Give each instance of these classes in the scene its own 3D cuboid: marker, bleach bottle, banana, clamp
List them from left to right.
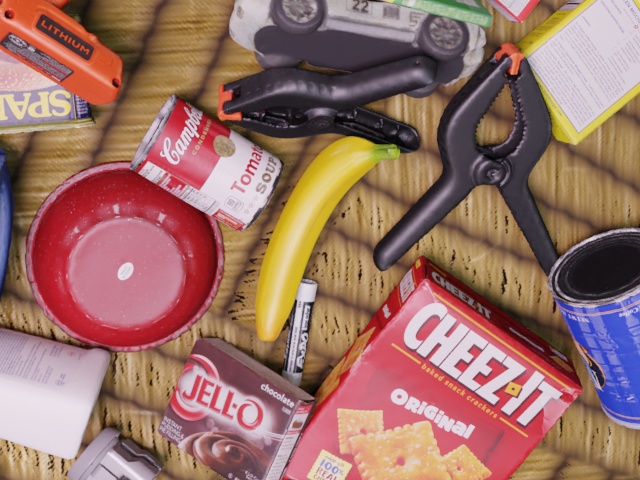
[{"bbox_3d":[-0.296,0.092,0.827,0.250,0.102,0.068,19,108,-8],"label":"bleach bottle"},{"bbox_3d":[-0.020,0.093,0.910,0.020,0.020,0.121,6,102,-12],"label":"marker"},{"bbox_3d":[-0.008,-0.011,0.862,0.037,0.070,0.198,21,112,-27],"label":"banana"},{"bbox_3d":[0.008,-0.102,0.845,0.171,0.120,0.039,0,59,7],"label":"clamp"},{"bbox_3d":[0.127,-0.056,0.874,0.164,0.036,0.210,-4,119,-9],"label":"clamp"}]

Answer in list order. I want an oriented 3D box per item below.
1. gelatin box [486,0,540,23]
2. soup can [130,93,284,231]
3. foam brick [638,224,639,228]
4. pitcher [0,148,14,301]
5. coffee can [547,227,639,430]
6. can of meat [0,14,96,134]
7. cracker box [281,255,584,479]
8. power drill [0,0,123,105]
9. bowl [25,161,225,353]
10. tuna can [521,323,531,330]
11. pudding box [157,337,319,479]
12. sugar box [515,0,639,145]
[{"bbox_3d":[0.149,-0.231,0.860,0.089,0.030,0.073,36,96,-16],"label":"gelatin box"},{"bbox_3d":[-0.088,-0.059,0.836,0.102,0.068,0.068,31,96,-15],"label":"soup can"},{"bbox_3d":[0.325,-0.005,0.935,0.078,0.051,0.053,16,100,-13],"label":"foam brick"},{"bbox_3d":[-0.349,-0.001,0.767,0.242,0.149,0.145,6,112,-9],"label":"pitcher"},{"bbox_3d":[0.266,0.075,0.905,0.103,0.103,0.140,-30,115,-3],"label":"coffee can"},{"bbox_3d":[-0.224,-0.124,0.802,0.102,0.057,0.084,-6,101,-10],"label":"can of meat"},{"bbox_3d":[0.087,0.148,0.890,0.164,0.072,0.214,35,105,-8],"label":"cracker box"},{"bbox_3d":[-0.144,-0.195,0.771,0.184,0.057,0.187,29,70,-21],"label":"power drill"},{"bbox_3d":[-0.154,0.021,0.850,0.162,0.055,0.162,-2,103,-10],"label":"bowl"},{"bbox_3d":[0.163,0.115,0.941,0.086,0.034,0.086,-2,104,-10],"label":"tuna can"},{"bbox_3d":[-0.069,0.143,0.872,0.114,0.039,0.090,27,99,25],"label":"pudding box"},{"bbox_3d":[0.247,-0.171,0.885,0.176,0.048,0.093,-39,106,-3],"label":"sugar box"}]
